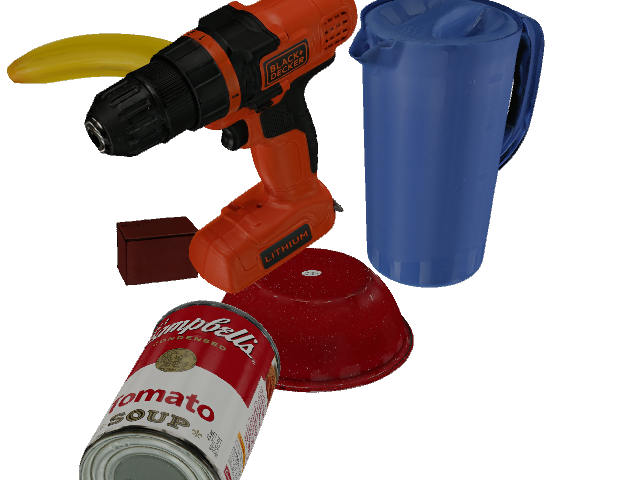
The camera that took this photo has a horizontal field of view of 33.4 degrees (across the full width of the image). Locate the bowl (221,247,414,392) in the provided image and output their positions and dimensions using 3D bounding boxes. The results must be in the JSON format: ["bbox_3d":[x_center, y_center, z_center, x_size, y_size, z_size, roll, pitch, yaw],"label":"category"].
[{"bbox_3d":[-0.008,0.049,0.810,0.162,0.055,0.162,2,25,-1],"label":"bowl"}]

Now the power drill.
[{"bbox_3d":[-0.052,-0.054,0.661,0.184,0.188,0.057,-33,55,-26],"label":"power drill"}]

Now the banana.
[{"bbox_3d":[-0.172,-0.149,0.914,0.198,0.069,0.037,13,-40,18],"label":"banana"}]

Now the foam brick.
[{"bbox_3d":[-0.169,0.010,1.106,0.078,0.051,0.053,-6,22,-19],"label":"foam brick"}]

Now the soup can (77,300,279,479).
[{"bbox_3d":[-0.063,0.083,0.496,0.068,0.068,0.102,0,29,13],"label":"soup can"}]

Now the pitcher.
[{"bbox_3d":[0.107,-0.087,0.935,0.149,0.243,0.144,8,32,13],"label":"pitcher"}]
